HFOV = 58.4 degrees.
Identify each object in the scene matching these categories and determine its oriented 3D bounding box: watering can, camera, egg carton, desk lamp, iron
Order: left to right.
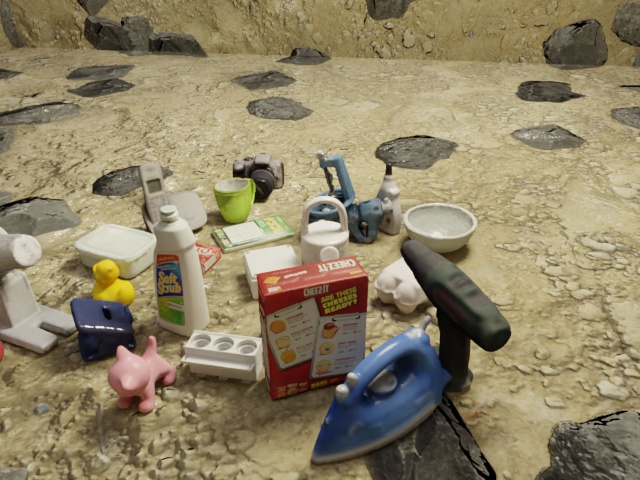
[{"bbox_3d":[-0.561,0.074,1.044,0.202,0.214,0.118,12,33,21],"label":"desk lamp"},{"bbox_3d":[-0.174,-0.175,1.566,0.143,0.101,0.137,0,31,2],"label":"camera"},{"bbox_3d":[0.013,0.004,1.167,0.101,0.194,0.172,-15,34,-23],"label":"watering can"},{"bbox_3d":[0.086,0.217,0.857,0.259,0.141,0.118,-26,39,-35],"label":"iron"},{"bbox_3d":[0.187,0.084,1.150,0.107,0.069,0.151,25,39,36],"label":"egg carton"}]

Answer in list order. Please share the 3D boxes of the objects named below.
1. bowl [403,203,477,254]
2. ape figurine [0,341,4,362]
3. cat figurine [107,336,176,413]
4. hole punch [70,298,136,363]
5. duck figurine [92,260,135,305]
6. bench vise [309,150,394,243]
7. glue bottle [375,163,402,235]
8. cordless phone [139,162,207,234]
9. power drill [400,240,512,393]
[{"bbox_3d":[0.272,-0.017,1.314,0.167,0.075,0.167,-1,31,1],"label":"bowl"},{"bbox_3d":[-0.589,0.181,0.983,0.077,0.092,0.076,22,37,33],"label":"ape figurine"},{"bbox_3d":[-0.288,0.208,0.906,0.067,0.118,0.128,7,31,13],"label":"cat figurine"},{"bbox_3d":[-0.391,0.149,1.034,0.101,0.091,0.108,-16,34,-23],"label":"hole punch"},{"bbox_3d":[-0.421,0.083,1.152,0.104,0.086,0.078,23,38,34],"label":"duck figurine"},{"bbox_3d":[0.060,-0.108,1.329,0.207,0.220,0.121,-7,31,-9],"label":"bench vise"},{"bbox_3d":[0.162,-0.102,1.363,0.037,0.173,0.077,-24,38,-33],"label":"glue bottle"},{"bbox_3d":[-0.354,-0.102,1.365,0.148,0.185,0.093,-21,36,-30],"label":"cordless phone"},{"bbox_3d":[0.203,0.132,0.932,0.076,0.208,0.228,-19,35,-27],"label":"power drill"}]
